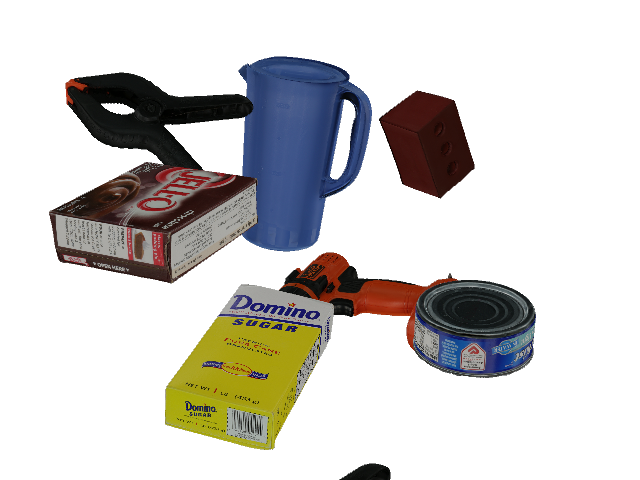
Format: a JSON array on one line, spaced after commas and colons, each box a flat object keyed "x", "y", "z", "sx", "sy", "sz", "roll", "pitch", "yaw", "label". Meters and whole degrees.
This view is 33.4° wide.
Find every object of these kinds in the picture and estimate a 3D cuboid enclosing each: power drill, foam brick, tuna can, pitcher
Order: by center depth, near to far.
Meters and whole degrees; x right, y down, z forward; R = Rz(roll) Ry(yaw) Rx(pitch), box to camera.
[{"x": 0.109, "y": 0.061, "z": 0.756, "sx": 0.086, "sy": 0.034, "sz": 0.086, "roll": 0, "pitch": 25, "yaw": 0, "label": "tuna can"}, {"x": 0.099, "y": -0.089, "z": 0.981, "sx": 0.053, "sy": 0.078, "sz": 0.051, "roll": -40, "pitch": 38, "yaw": -21, "label": "foam brick"}, {"x": 0.042, "y": 0.074, "z": 1.130, "sx": 0.188, "sy": 0.057, "sz": 0.184, "roll": 10, "pitch": 29, "yaw": 22, "label": "power drill"}, {"x": -0.032, "y": -0.111, "z": 1.399, "sx": 0.144, "sy": 0.243, "sz": 0.149, "roll": -2, "pitch": 24, "yaw": -22, "label": "pitcher"}]

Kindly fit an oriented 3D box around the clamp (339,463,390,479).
[{"x": -0.040, "y": 0.198, "z": 0.644, "sx": 0.210, "sy": 0.036, "sz": 0.164, "roll": -4, "pitch": 28, "yaw": 2, "label": "clamp"}]

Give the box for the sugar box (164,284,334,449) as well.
[{"x": -0.056, "y": 0.102, "z": 0.911, "sx": 0.093, "sy": 0.048, "sz": 0.176, "roll": 12, "pitch": 32, "yaw": 11, "label": "sugar box"}]

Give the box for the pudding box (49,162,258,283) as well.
[{"x": -0.105, "y": -0.015, "z": 0.694, "sx": 0.090, "sy": 0.039, "sz": 0.113, "roll": 8, "pitch": 26, "yaw": 24, "label": "pudding box"}]

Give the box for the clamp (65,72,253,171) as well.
[{"x": -0.148, "y": -0.117, "z": 0.988, "sx": 0.171, "sy": 0.120, "sz": 0.039, "roll": 28, "pitch": -40, "yaw": 3, "label": "clamp"}]
